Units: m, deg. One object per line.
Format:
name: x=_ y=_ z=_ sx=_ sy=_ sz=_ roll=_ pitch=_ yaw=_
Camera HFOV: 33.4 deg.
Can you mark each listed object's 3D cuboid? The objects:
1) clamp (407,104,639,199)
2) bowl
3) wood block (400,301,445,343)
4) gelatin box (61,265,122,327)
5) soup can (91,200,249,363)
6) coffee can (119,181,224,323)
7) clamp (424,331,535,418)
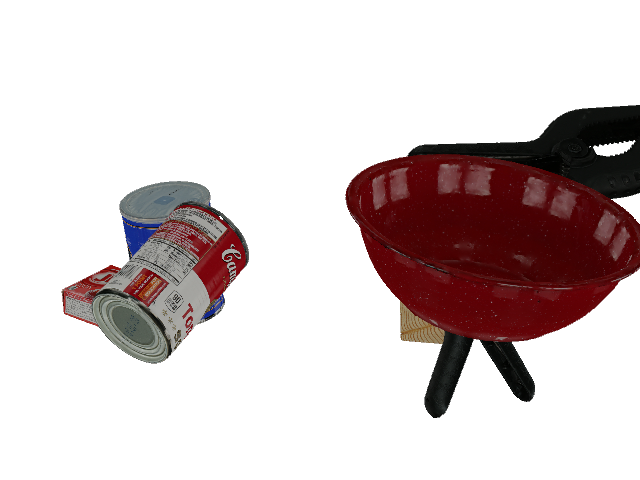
clamp: x=0.193 y=-0.049 z=0.807 sx=0.209 sy=0.036 sz=0.165 roll=-20 pitch=46 yaw=-18
bowl: x=0.090 y=0.008 z=0.579 sx=0.162 sy=0.055 sz=0.162 roll=6 pitch=26 yaw=-3
wood block: x=0.183 y=0.072 z=1.622 sx=0.091 sy=0.090 sz=0.206 roll=3 pitch=22 yaw=14
gelatin box: x=-0.189 y=0.057 z=1.017 sx=0.089 sy=0.030 sz=0.073 roll=16 pitch=25 yaw=25
soup can: x=-0.106 y=0.029 z=0.759 sx=0.069 sy=0.068 sz=0.102 roll=0 pitch=39 yaw=39
coffee can: x=-0.169 y=0.016 z=1.228 sx=0.103 sy=0.140 sz=0.103 roll=-4 pitch=26 yaw=2
clamp: x=0.132 y=0.078 z=0.967 sx=0.120 sy=0.171 sz=0.039 roll=-14 pitch=1 yaw=-37
